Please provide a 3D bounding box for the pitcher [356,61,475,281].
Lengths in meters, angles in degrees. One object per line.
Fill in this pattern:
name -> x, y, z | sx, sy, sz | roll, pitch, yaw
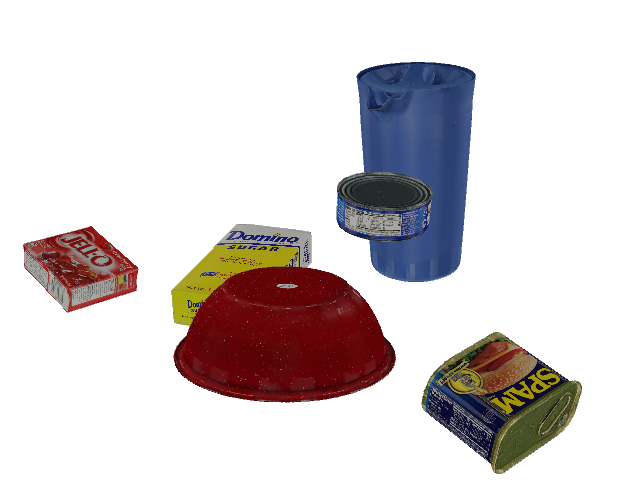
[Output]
pitcher -> 0.118, -0.084, 1.246 | 0.149, 0.243, 0.145 | -5, 23, -7

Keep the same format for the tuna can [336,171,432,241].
tuna can -> 0.057, -0.031, 0.957 | 0.086, 0.034, 0.086 | 2, 25, -1

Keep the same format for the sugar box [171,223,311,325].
sugar box -> -0.080, 0.036, 1.138 | 0.093, 0.048, 0.176 | 7, 28, 16

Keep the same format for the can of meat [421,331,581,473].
can of meat -> 0.145, 0.128, 0.864 | 0.101, 0.057, 0.084 | -24, 44, -35

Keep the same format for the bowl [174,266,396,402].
bowl -> -0.025, 0.058, 0.767 | 0.162, 0.055, 0.162 | 1, 17, 0

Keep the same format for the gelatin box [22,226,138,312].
gelatin box -> -0.224, 0.024, 0.993 | 0.073, 0.030, 0.089 | -17, 39, -37
